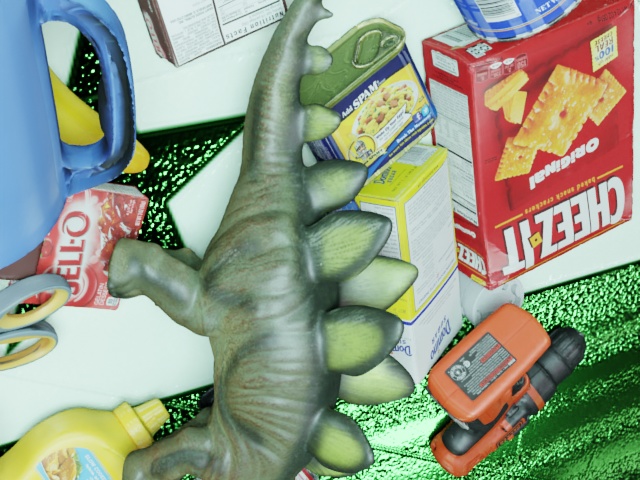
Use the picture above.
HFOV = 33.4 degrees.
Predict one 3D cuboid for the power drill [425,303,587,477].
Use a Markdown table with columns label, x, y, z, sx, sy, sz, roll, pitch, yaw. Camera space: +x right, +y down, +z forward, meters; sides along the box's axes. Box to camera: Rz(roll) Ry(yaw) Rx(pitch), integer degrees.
| label | x | y | z | sx | sy | sz | roll | pitch | yaw |
| --- | --- | --- | --- | --- | --- | --- | --- | --- | --- |
| power drill | 0.167 | 0.124 | 0.946 | 0.184 | 0.057 | 0.187 | -43 | 153 | -8 |

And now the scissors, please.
| label | x | y | z | sx | sy | sz | roll | pitch | yaw |
| --- | --- | --- | --- | --- | --- | --- | --- | --- | --- |
| scissors | -0.231 | 0.057 | 0.656 | 0.096 | 0.016 | 0.201 | -49 | 155 | 20 |

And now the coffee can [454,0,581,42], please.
| label | x | y | z | sx | sy | sz | roll | pitch | yaw |
| --- | --- | --- | --- | --- | --- | --- | --- | --- | --- |
| coffee can | 0.120 | -0.226 | 0.752 | 0.103 | 0.103 | 0.140 | -45 | 129 | -5 |

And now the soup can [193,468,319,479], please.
| label | x | y | z | sx | sy | sz | roll | pitch | yaw |
| --- | --- | --- | --- | --- | --- | --- | --- | --- | --- |
| soup can | -0.061 | 0.204 | 0.877 | 0.102 | 0.069 | 0.068 | -39 | 128 | -9 |

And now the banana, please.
| label | x | y | z | sx | sy | sz | roll | pitch | yaw |
| --- | --- | --- | --- | --- | --- | --- | --- | --- | --- |
| banana | -0.173 | -0.107 | 0.669 | 0.069 | 0.037 | 0.197 | -33 | 127 | -13 |

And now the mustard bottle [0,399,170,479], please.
| label | x | y | z | sx | sy | sz | roll | pitch | yaw |
| --- | --- | --- | --- | --- | --- | --- | --- | --- | --- |
| mustard bottle | -0.195 | 0.179 | 0.786 | 0.191 | 0.058 | 0.096 | -34 | 127 | -13 |

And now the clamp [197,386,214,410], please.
| label | x | y | z | sx | sy | sz | roll | pitch | yaw |
| --- | --- | --- | --- | --- | --- | --- | --- | --- | --- |
| clamp | -0.023 | 0.064 | 0.850 | 0.171 | 0.039 | 0.120 | -18 | 125 | -32 |

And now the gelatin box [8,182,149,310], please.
| label | x | y | z | sx | sy | sz | roll | pitch | yaw |
| --- | --- | --- | --- | --- | --- | --- | --- | --- | --- |
| gelatin box | -0.166 | 0.003 | 0.733 | 0.073 | 0.030 | 0.089 | 8 | 108 | -35 |

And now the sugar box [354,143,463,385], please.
| label | x | y | z | sx | sy | sz | roll | pitch | yaw |
| --- | --- | --- | --- | --- | --- | --- | --- | --- | --- |
| sugar box | 0.074 | 0.019 | 0.864 | 0.093 | 0.048 | 0.176 | -44 | 138 | -45 |

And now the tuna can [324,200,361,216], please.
| label | x | y | z | sx | sy | sz | roll | pitch | yaw |
| --- | --- | --- | --- | --- | --- | --- | --- | --- | --- |
| tuna can | -0.005 | 0.001 | 0.798 | 0.033 | 0.086 | 0.086 | 13 | 106 | -37 |

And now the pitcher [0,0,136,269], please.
| label | x | y | z | sx | sy | sz | roll | pitch | yaw |
| --- | --- | --- | --- | --- | --- | --- | --- | --- | --- |
| pitcher | -0.187 | -0.098 | 0.530 | 0.149 | 0.145 | 0.243 | -45 | 162 | -32 |

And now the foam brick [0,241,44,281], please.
| label | x | y | z | sx | sy | sz | roll | pitch | yaw |
| --- | --- | --- | --- | --- | --- | --- | --- | --- | --- |
| foam brick | -0.206 | -0.020 | 0.683 | 0.052 | 0.051 | 0.078 | 5 | 110 | -35 |

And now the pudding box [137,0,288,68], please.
| label | x | y | z | sx | sy | sz | roll | pitch | yaw |
| --- | --- | --- | --- | --- | --- | --- | --- | --- | --- |
| pudding box | -0.077 | -0.181 | 0.692 | 0.090 | 0.039 | 0.113 | -29 | 128 | -19 |

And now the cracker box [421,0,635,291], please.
| label | x | y | z | sx | sy | sz | roll | pitch | yaw |
| --- | --- | --- | --- | --- | --- | --- | --- | --- | --- |
| cracker box | 0.178 | -0.085 | 0.879 | 0.164 | 0.072 | 0.214 | -24 | 125 | -20 |

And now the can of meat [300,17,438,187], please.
| label | x | y | z | sx | sy | sz | roll | pitch | yaw |
| --- | --- | --- | --- | --- | --- | --- | --- | --- | --- |
| can of meat | 0.031 | -0.099 | 0.790 | 0.102 | 0.058 | 0.084 | -40 | 130 | -9 |
